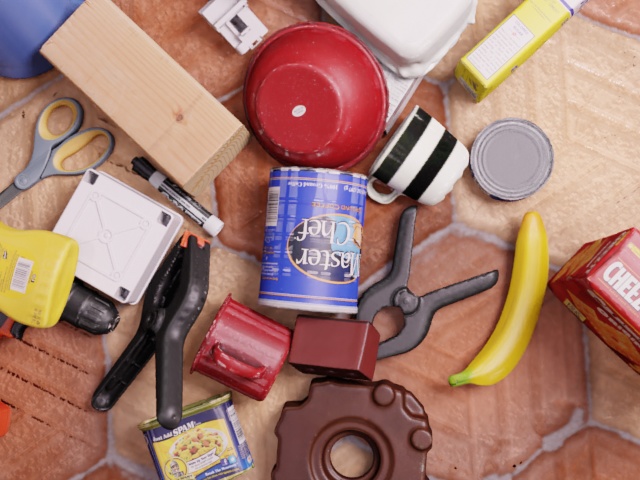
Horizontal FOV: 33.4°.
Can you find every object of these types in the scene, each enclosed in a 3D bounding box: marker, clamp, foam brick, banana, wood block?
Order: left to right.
[{"bbox_3d":[-0.179,-0.151,1.114,0.206,0.090,0.091,44,90,5],"label":"wood block"},{"bbox_3d":[-0.168,0.093,1.104,0.036,0.165,0.210,28,66,-34],"label":"clamp"},{"bbox_3d":[-0.154,-0.048,1.142,0.121,0.020,0.020,39,90,5],"label":"marker"},{"bbox_3d":[0.016,0.109,1.074,0.078,0.053,0.051,4,71,20],"label":"foam brick"},{"bbox_3d":[0.102,0.064,1.108,0.120,0.039,0.171,31,95,12],"label":"clamp"},{"bbox_3d":[0.198,0.070,1.091,0.037,0.069,0.198,18,81,44],"label":"banana"}]

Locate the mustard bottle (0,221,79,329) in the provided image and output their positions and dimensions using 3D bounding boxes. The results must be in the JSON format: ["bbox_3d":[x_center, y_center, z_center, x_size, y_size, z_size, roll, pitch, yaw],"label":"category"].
[{"bbox_3d":[-0.347,0.019,1.083,0.192,0.058,0.096,16,91,8],"label":"mustard bottle"}]

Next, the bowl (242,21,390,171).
[{"bbox_3d":[-0.013,-0.139,1.089,0.162,0.055,0.162,6,109,17],"label":"bowl"}]

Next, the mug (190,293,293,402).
[{"bbox_3d":[-0.078,0.114,1.083,0.081,0.117,0.093,26,96,0],"label":"mug"}]

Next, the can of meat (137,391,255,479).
[{"bbox_3d":[-0.127,0.214,1.109,0.102,0.057,0.084,-20,88,4],"label":"can of meat"}]

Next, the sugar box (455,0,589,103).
[{"bbox_3d":[0.217,-0.219,1.087,0.176,0.093,0.048,-40,87,2],"label":"sugar box"}]

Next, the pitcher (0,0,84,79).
[{"bbox_3d":[-0.341,-0.256,1.054,0.145,0.243,0.149,42,85,8],"label":"pitcher"}]

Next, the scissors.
[{"bbox_3d":[-0.321,-0.085,1.158,0.202,0.016,0.096,-23,84,3],"label":"scissors"}]

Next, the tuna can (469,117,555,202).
[{"bbox_3d":[0.198,-0.083,1.111,0.086,0.033,0.086,0,87,4],"label":"tuna can"}]

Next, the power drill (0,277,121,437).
[{"bbox_3d":[-0.325,0.109,1.129,0.184,0.057,0.187,26,86,9],"label":"power drill"}]

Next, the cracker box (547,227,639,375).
[{"bbox_3d":[0.309,0.073,1.005,0.164,0.213,0.072,44,90,5],"label":"cracker box"}]

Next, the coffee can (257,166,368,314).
[{"bbox_3d":[-0.007,0.001,1.087,0.103,0.103,0.140,5,88,4],"label":"coffee can"}]

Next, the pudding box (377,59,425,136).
[{"bbox_3d":[0.061,-0.180,1.124,0.090,0.039,0.113,33,92,6],"label":"pudding box"}]
